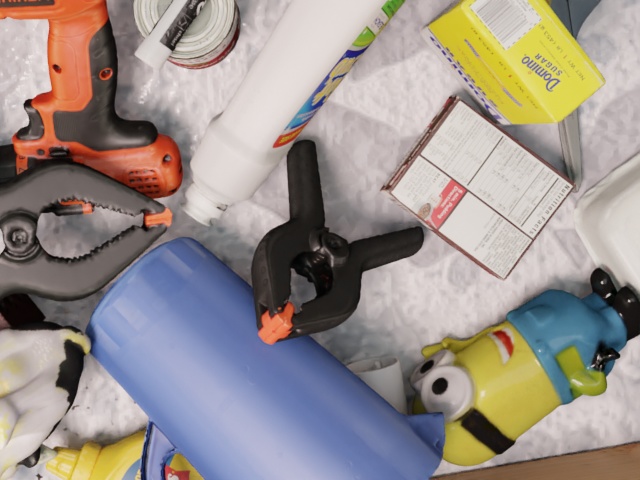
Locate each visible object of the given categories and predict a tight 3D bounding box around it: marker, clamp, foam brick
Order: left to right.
[{"bbox_3d":[-0.239,0.057,0.757,0.051,0.078,0.053,-37,96,3],"label":"foam brick"},{"bbox_3d":[-0.205,-0.011,0.702,0.209,0.036,0.164,-15,98,-13],"label":"clamp"},{"bbox_3d":[-0.074,-0.160,0.666,0.020,0.020,0.121,35,93,-5],"label":"marker"},{"bbox_3d":[-0.005,0.001,0.737,0.120,0.171,0.039,40,131,5],"label":"clamp"}]

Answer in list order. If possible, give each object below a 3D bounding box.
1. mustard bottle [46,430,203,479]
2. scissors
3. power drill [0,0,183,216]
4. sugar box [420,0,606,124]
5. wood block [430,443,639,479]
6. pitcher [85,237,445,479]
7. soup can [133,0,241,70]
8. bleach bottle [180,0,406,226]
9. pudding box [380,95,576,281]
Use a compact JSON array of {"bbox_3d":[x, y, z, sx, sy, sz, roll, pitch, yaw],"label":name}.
[{"bbox_3d":[-0.108,0.193,0.786,0.191,0.058,0.096,21,93,-4],"label":"mustard bottle"},{"bbox_3d":[0.194,-0.145,0.785,0.096,0.016,0.202,-23,96,1],"label":"scissors"},{"bbox_3d":[-0.194,-0.100,0.718,0.184,0.057,0.188,-6,128,-1],"label":"power drill"},{"bbox_3d":[0.119,-0.122,0.703,0.048,0.176,0.093,-40,95,-1],"label":"sugar box"},{"bbox_3d":[0.161,0.220,0.783,0.206,0.091,0.090,-9,97,-2],"label":"wood block"},{"bbox_3d":[-0.050,0.121,0.726,0.243,0.149,0.145,42,128,10],"label":"pitcher"},{"bbox_3d":[-0.089,-0.153,0.729,0.068,0.102,0.068,0,96,-3],"label":"soup can"},{"bbox_3d":[-0.015,-0.119,0.748,0.068,0.102,0.251,37,100,4],"label":"bleach bottle"},{"bbox_3d":[0.115,-0.038,0.781,0.113,0.039,0.090,36,93,-7],"label":"pudding box"}]
